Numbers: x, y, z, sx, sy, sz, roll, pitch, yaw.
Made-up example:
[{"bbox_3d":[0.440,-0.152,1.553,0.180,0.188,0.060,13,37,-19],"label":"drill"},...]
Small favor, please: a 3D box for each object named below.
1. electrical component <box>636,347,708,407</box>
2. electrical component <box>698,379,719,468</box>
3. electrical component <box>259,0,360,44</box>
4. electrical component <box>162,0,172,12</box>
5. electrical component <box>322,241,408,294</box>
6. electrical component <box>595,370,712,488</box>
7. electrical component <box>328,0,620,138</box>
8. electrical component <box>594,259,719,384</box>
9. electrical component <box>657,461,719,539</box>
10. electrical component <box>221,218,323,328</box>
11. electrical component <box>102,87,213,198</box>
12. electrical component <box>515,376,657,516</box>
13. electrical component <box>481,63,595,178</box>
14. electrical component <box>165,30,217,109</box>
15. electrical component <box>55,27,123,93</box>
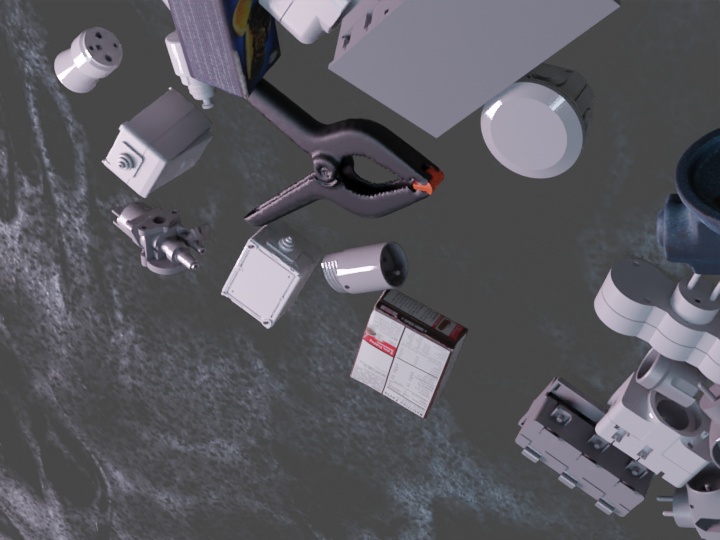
[{"bbox_3d":[0.262,0.089,0.903,0.046,0.040,0.040,31,136,1],"label":"electrical component"},{"bbox_3d":[0.302,0.113,0.868,0.079,0.077,0.043,46,136,-6],"label":"electrical component"},{"bbox_3d":[-0.027,-0.225,0.836,0.059,0.053,0.095,43,136,-3],"label":"electrical component"},{"bbox_3d":[-0.161,-0.248,0.915,0.055,0.045,0.045,41,136,0],"label":"electrical component"},{"bbox_3d":[0.000,0.000,1.006,0.081,0.043,0.043,-9,118,38],"label":"electrical component"},{"bbox_3d":[0.261,0.135,0.932,0.089,0.050,0.055,34,136,6],"label":"electrical component"},{"bbox_3d":[0.078,-0.185,0.764,0.105,0.060,0.186,29,142,-26],"label":"electrical component"},{"bbox_3d":[0.261,0.030,0.846,0.138,0.052,0.073,28,135,12],"label":"electrical component"},{"bbox_3d":[0.308,0.214,0.969,0.079,0.043,0.077,-7,120,37],"label":"electrical component"},{"bbox_3d":[-0.081,-0.004,1.050,0.062,0.061,0.096,36,129,4],"label":"electrical component"},{"bbox_3d":[-0.189,-0.113,1.004,0.061,0.096,0.061,41,136,-2],"label":"electrical component"},{"bbox_3d":[0.208,0.163,0.981,0.121,0.063,0.078,35,136,5],"label":"electrical component"},{"bbox_3d":[0.137,-0.114,0.816,0.080,0.051,0.080,18,132,21],"label":"electrical component"},{"bbox_3d":[-0.146,-0.182,0.960,0.040,0.040,0.078,8,128,29],"label":"electrical component"},{"bbox_3d":[-0.256,-0.199,1.018,0.055,0.045,0.045,-25,108,43],"label":"electrical component"}]
